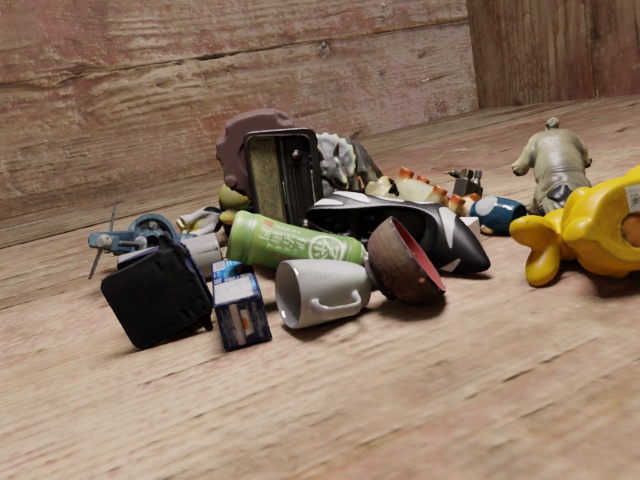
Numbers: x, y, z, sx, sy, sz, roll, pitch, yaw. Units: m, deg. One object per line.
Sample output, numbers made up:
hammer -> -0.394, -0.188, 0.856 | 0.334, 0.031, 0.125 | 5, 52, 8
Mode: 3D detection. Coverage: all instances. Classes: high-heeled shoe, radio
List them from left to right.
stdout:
radio -> -0.058, -0.089, 0.979 | 0.131, 0.229, 0.073 | -8, 16, -2
high-heeled shoe -> 0.098, -0.010, 0.734 | 0.145, 0.086, 0.249 | -8, 25, -38

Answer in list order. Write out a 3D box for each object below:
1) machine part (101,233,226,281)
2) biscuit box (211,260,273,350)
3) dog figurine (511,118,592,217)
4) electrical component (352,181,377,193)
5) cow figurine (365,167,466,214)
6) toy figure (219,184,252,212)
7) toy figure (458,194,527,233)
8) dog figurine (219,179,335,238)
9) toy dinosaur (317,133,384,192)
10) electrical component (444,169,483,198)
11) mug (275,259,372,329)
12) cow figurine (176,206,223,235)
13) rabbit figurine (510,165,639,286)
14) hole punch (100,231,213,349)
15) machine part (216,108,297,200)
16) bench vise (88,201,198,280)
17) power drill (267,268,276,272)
machine part -> -0.252, 0.042, 0.924 | 0.243, 0.079, 0.079 | -16, 15, -11
biscuit box -> -0.110, 0.075, 0.717 | 0.059, 0.062, 0.203 | -14, 14, -9
dog figurine -> 0.364, -0.097, 0.809 | 0.121, 0.172, 0.190 | -18, 4, 19
electrical component -> 0.125, -0.085, 1.128 | 0.119, 0.074, 0.048 | -21, 16, -41
cow figurine -> 0.146, -0.057, 0.941 | 0.085, 0.127, 0.195 | 22, 10, -38
toy figure -> -0.188, -0.072, 1.208 | 0.089, 0.082, 0.180 | -67, 5, -30
toy figure -> 0.266, -0.046, 0.889 | 0.064, 0.057, 0.155 | -31, 23, -27
dog figurine -> -0.091, -0.045, 1.087 | 0.219, 0.108, 0.192 | -27, 23, -34
toy dinosaur -> 0.063, -0.171, 1.268 | 0.131, 0.192, 0.405 | -2, 18, 22
electrical component -> 0.261, -0.085, 0.989 | 0.078, 0.102, 0.045 | 9, -1, -45
mug -> 0.013, 0.061, 0.647 | 0.107, 0.080, 0.110 | -8, 13, -27
cow figurine -> -0.258, -0.033, 1.172 | 0.098, 0.068, 0.167 | -29, 5, -20
rabbit figurine -> 0.315, -0.002, 0.643 | 0.162, 0.121, 0.173 | -22, 1, -4
hole punch -> -0.210, 0.065, 0.713 | 0.116, 0.142, 0.092 | -24, 11, -4
machine part -> -0.112, -0.162, 1.025 | 0.179, 0.179, 0.056 | -12, 21, -2
bench vise -> -0.358, 0.005, 1.024 | 0.224, 0.128, 0.240 | 14, 3, 17
power drill -> -0.002, -0.003, 0.891 | 0.207, 0.085, 0.232 | -14, 17, -24
